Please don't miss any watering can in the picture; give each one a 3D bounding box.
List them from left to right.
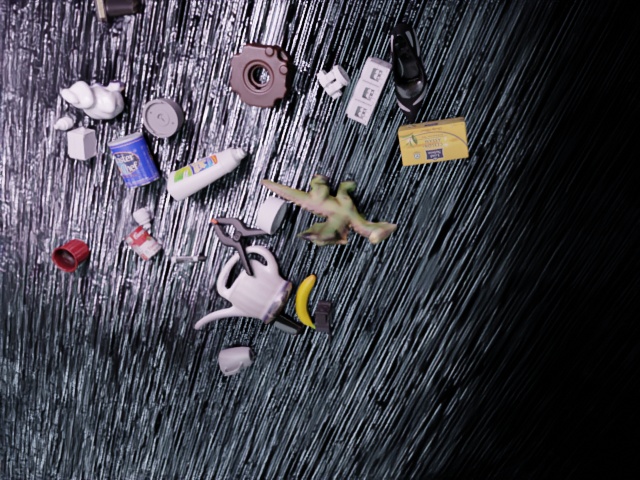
[{"bbox_3d":[-0.231,0.186,1.625,0.224,0.105,0.345,33,100,-1],"label":"watering can"}]

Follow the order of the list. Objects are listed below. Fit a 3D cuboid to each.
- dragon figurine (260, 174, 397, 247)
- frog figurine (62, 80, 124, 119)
[{"bbox_3d":[0.004,-0.070,1.397,0.410,0.248,0.119,10,122,7],"label":"dragon figurine"},{"bbox_3d":[-0.637,-0.388,1.447,0.137,0.162,0.120,14,119,6],"label":"frog figurine"}]
